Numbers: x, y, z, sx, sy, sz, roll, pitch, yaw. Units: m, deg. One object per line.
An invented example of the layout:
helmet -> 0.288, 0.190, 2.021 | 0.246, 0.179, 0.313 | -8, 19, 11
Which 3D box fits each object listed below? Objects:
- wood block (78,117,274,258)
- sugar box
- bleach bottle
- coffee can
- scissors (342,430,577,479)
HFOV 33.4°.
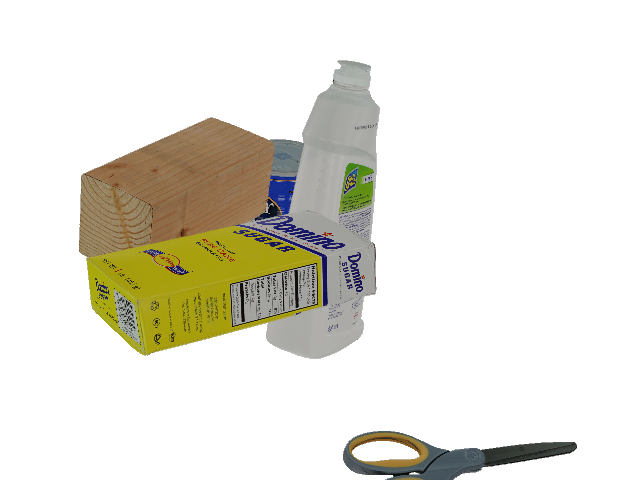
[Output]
wood block -> -0.144, -0.047, 1.102 | 0.090, 0.091, 0.205 | 24, 32, 23
sugar box -> -0.059, 0.024, 0.728 | 0.175, 0.048, 0.093 | -16, 25, -28
bleach bottle -> 0.013, -0.029, 0.922 | 0.068, 0.251, 0.102 | 18, 19, 24
coffee can -> -0.052, -0.047, 1.378 | 0.103, 0.140, 0.103 | 3, 28, -2
scissors -> 0.119, 0.196, 0.877 | 0.201, 0.016, 0.096 | 6, 43, -2
